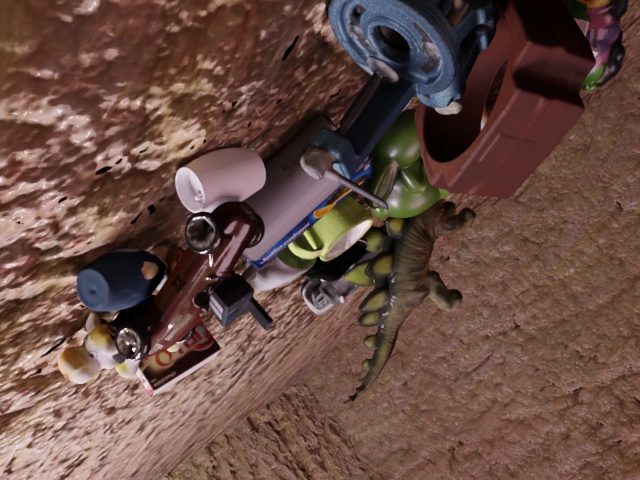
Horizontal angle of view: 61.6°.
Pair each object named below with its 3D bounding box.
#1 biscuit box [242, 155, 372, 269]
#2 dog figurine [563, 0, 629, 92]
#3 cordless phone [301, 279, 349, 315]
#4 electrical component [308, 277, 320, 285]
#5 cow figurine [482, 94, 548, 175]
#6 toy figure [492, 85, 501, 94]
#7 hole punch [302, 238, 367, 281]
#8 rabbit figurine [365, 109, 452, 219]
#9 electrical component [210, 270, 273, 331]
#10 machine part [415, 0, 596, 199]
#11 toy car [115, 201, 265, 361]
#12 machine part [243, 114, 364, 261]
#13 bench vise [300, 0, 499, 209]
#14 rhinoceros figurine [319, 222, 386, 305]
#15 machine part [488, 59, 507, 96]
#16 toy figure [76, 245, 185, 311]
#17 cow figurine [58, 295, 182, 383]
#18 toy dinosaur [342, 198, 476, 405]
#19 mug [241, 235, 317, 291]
[{"bbox_3d":[-0.026,-0.051,0.687,0.203,0.059,0.062,-39,166,-4],"label":"biscuit box"},{"bbox_3d":[0.386,-0.318,0.761,0.109,0.191,0.219,2,-173,20],"label":"dog figurine"},{"bbox_3d":[0.027,0.084,1.130,0.146,0.089,0.184,-39,173,-7],"label":"cordless phone"},{"bbox_3d":[0.027,0.012,1.022,0.115,0.058,0.134,-36,165,-28],"label":"electrical component"},{"bbox_3d":[0.275,-0.161,0.854,0.085,0.127,0.195,-42,-161,-33],"label":"cow figurine"},{"bbox_3d":[0.322,-0.267,0.898,0.089,0.082,0.180,-44,168,-4],"label":"toy figure"},{"bbox_3d":[-0.002,-0.003,0.882,0.115,0.092,0.142,13,134,-34],"label":"hole punch"},{"bbox_3d":[0.113,-0.119,0.806,0.159,0.121,0.170,-30,146,-12],"label":"rabbit figurine"},{"bbox_3d":[-0.119,0.083,0.731,0.048,0.119,0.074,-33,166,-28],"label":"electrical component"},{"bbox_3d":[0.191,-0.162,0.593,0.087,0.201,0.201,9,140,-16],"label":"machine part"},{"bbox_3d":[-0.126,0.048,0.531,0.202,0.053,0.089,-54,167,15],"label":"toy car"},{"bbox_3d":[-0.036,-0.058,0.605,0.243,0.079,0.079,-41,166,5],"label":"machine part"},{"bbox_3d":[0.065,-0.144,0.480,0.240,0.129,0.223,-57,160,-10],"label":"bench vise"},{"bbox_3d":[0.083,0.047,1.005,0.190,0.073,0.112,-42,168,3],"label":"rhinoceros figurine"},{"bbox_3d":[0.238,-0.260,0.755,0.179,0.056,0.179,-39,167,-11],"label":"machine part"},{"bbox_3d":[-0.177,0.034,0.557,0.154,0.064,0.057,-20,118,-66],"label":"toy figure"},{"bbox_3d":[-0.222,0.107,0.640,0.098,0.068,0.167,-55,164,28],"label":"cow figurine"},{"bbox_3d":[0.144,0.062,0.934,0.198,0.471,0.105,10,-179,-24],"label":"toy dinosaur"},{"bbox_3d":[-0.072,0.038,0.798,0.109,0.081,0.107,-35,174,-46],"label":"mug"}]
